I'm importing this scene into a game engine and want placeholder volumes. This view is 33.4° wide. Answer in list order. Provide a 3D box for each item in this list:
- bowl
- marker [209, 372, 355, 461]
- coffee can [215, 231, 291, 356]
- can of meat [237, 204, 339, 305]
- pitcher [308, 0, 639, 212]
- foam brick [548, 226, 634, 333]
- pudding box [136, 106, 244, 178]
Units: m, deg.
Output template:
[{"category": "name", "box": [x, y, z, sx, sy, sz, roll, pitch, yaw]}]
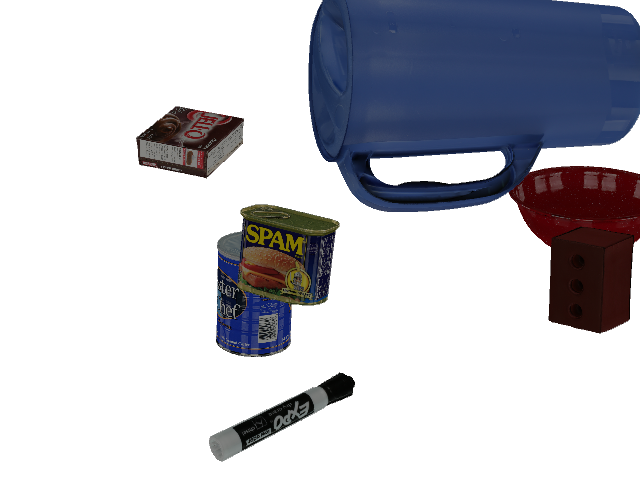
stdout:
[{"category": "bowl", "box": [0.276, -0.027, 1.106, 0.162, 0.055, 0.162, -2, 23, 1]}, {"category": "marker", "box": [-0.024, 0.123, 0.756, 0.120, 0.020, 0.020, -22, 12, -33]}, {"category": "coffee can", "box": [-0.087, 0.070, 1.420, 0.103, 0.140, 0.103, 3, 21, -1]}, {"category": "can of meat", "box": [-0.036, 0.015, 1.105, 0.102, 0.084, 0.057, 14, 18, 26]}, {"category": "pitcher", "box": [0.117, -0.115, 0.807, 0.242, 0.149, 0.145, -1, 30, -13]}, {"category": "foam brick", "box": [0.230, 0.033, 0.909, 0.053, 0.078, 0.051, 12, 21, 42]}, {"category": "pudding box", "box": [-0.151, -0.117, 1.249, 0.090, 0.039, 0.113, 11, 31, 15]}]
